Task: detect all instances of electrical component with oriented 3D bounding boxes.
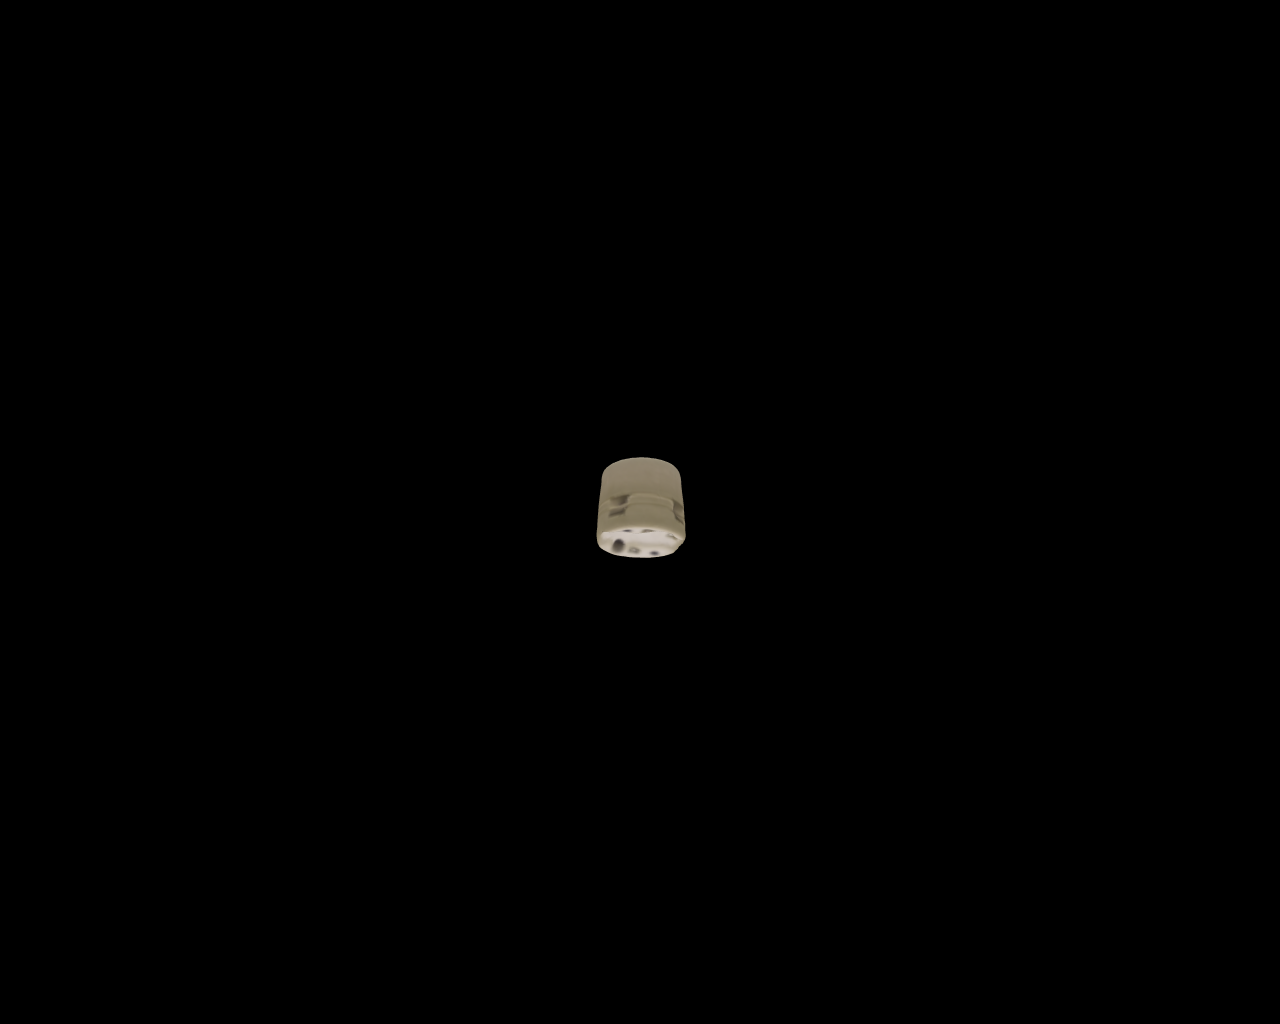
[{"bbox_3d":[0.001,-0.003,0.650,0.055,0.047,0.055,0,-24,0],"label":"electrical component"}]
